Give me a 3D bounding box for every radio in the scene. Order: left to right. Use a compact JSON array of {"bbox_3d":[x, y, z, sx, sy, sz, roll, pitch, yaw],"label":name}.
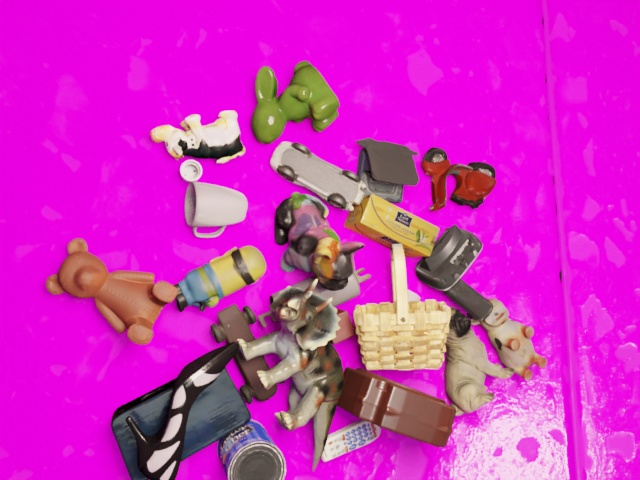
[{"bbox_3d":[-0.255,0.323,0.984,0.230,0.073,0.131,-26,95,-19],"label":"radio"}]

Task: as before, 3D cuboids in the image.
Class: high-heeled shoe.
[{"bbox_3d":[-0.212,0.298,0.922,0.249,0.086,0.145,-36,102,-14],"label":"high-heeled shoe"}]

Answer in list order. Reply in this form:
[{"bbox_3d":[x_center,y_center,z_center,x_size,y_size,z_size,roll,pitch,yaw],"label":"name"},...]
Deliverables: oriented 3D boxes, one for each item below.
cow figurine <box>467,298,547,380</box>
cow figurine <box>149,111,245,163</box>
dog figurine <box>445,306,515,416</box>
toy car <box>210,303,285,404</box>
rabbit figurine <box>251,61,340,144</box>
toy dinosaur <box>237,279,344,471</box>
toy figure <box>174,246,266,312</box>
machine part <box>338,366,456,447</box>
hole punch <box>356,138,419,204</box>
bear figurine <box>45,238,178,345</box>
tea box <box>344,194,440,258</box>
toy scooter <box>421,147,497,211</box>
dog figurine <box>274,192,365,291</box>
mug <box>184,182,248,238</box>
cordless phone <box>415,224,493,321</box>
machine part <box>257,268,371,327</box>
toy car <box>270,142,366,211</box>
[{"bbox_3d":[0.409,0.206,1.192,0.085,0.127,0.194,-40,114,-15],"label":"cow figurine"},{"bbox_3d":[-0.230,-0.185,1.016,0.167,0.068,0.098,-15,99,-17],"label":"cow figurine"},{"bbox_3d":[0.292,0.260,1.164,0.190,0.121,0.172,44,72,2],"label":"dog figurine"},{"bbox_3d":[-0.141,0.218,1.034,0.089,0.053,0.202,-29,101,-21],"label":"toy car"},{"bbox_3d":[-0.067,-0.265,1.048,0.170,0.121,0.159,-33,95,-1],"label":"rabbit figurine"},{"bbox_3d":[-0.018,0.241,0.999,0.192,0.131,0.404,-30,122,-14],"label":"toy dinosaur"},{"bbox_3d":[-0.186,0.074,1.006,0.180,0.089,0.082,-24,103,-20],"label":"toy figure"},{"bbox_3d":[0.145,0.320,1.047,0.201,0.201,0.087,22,79,-16],"label":"machine part"},{"bbox_3d":[0.136,-0.143,1.132,0.142,0.092,0.116,6,56,-15],"label":"hole punch"},{"bbox_3d":[-0.363,0.084,0.930,0.195,0.132,0.120,36,75,-20],"label":"bear figurine"},{"bbox_3d":[0.148,-0.026,1.116,0.169,0.098,0.068,26,79,-14],"label":"tea box"},{"bbox_3d":[0.299,-0.116,1.181,0.184,0.075,0.135,15,83,-14],"label":"toy scooter"},{"bbox_3d":[-0.002,-0.003,1.003,0.108,0.219,0.191,-9,92,-22],"label":"dog figurine"},{"bbox_3d":[-0.195,-0.053,1.017,0.107,0.081,0.109,0,112,-27],"label":"mug"},{"bbox_3d":[0.312,0.069,1.144,0.184,0.088,0.146,40,77,7],"label":"cordless phone"},{"bbox_3d":[-0.010,0.110,1.069,0.243,0.079,0.079,-23,95,-16],"label":"machine part"},{"bbox_3d":[-0.003,-0.128,1.078,0.202,0.056,0.073,29,80,-2],"label":"toy car"}]
